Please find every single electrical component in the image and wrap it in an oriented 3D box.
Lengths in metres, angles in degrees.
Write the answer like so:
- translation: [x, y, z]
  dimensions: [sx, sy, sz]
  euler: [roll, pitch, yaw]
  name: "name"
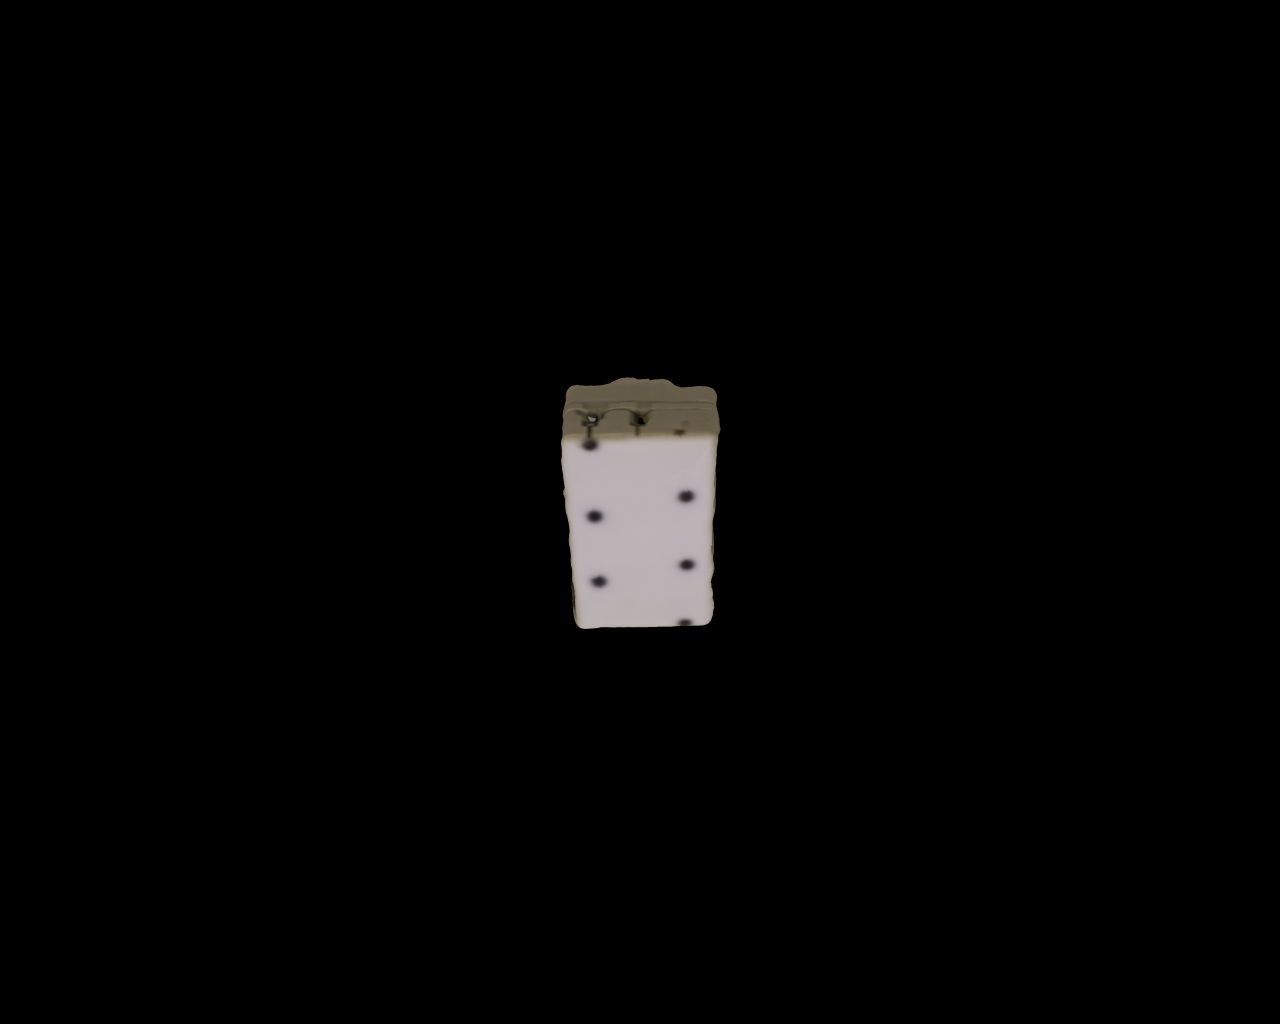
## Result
- translation: [0.001, -0.003, 0.650]
  dimensions: [0.089, 0.150, 0.062]
  euler: [0, 40, 0]
  name: "electrical component"
